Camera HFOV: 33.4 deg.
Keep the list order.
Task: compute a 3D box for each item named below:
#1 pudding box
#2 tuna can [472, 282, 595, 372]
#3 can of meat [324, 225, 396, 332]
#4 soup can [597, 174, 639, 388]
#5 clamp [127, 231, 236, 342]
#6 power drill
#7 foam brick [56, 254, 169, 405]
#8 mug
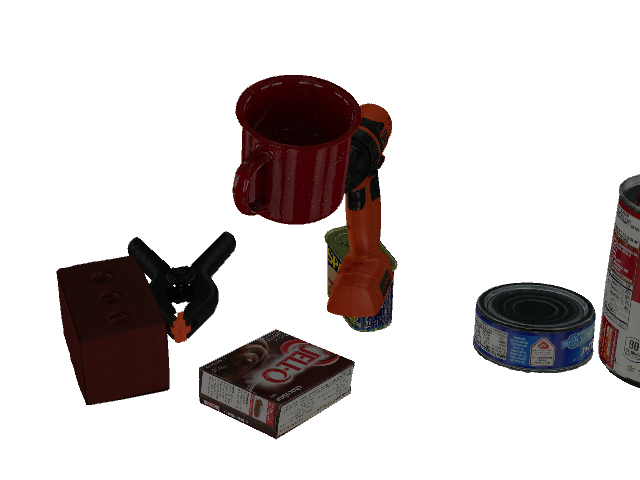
[{"bbox_3d":[-0.038,0.123,0.933,0.090,0.039,0.113,18,26,32],"label":"pudding box"},{"bbox_3d":[0.153,0.061,0.767,0.086,0.034,0.086,0,21,0],"label":"tuna can"},{"bbox_3d":[0.045,0.044,1.224,0.057,0.084,0.102,-14,37,-18],"label":"can of meat"},{"bbox_3d":[0.188,0.022,0.572,0.068,0.102,0.068,0,25,0],"label":"soup can"},{"bbox_3d":[-0.140,0.043,1.152,0.120,0.039,0.171,-14,39,-7],"label":"clamp"},{"bbox_3d":[0.036,-0.025,1.028,0.057,0.188,0.184,5,23,13],"label":"power drill"},{"bbox_3d":[-0.128,0.054,0.658,0.053,0.051,0.078,-10,36,-20],"label":"foam brick"},{"bbox_3d":[-0.025,-0.060,0.803,0.093,0.081,0.117,26,47,20],"label":"mug"}]
